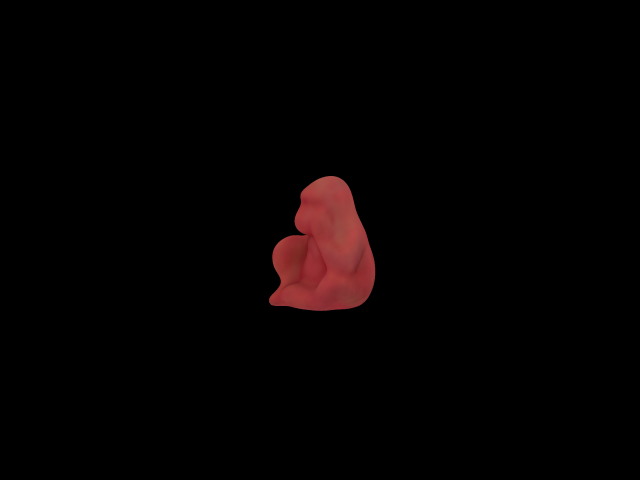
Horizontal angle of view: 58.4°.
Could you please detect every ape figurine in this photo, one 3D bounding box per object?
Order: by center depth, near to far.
[{"bbox_3d":[0.004,0.001,0.400,0.076,0.092,0.077,-4,11,-20],"label":"ape figurine"}]
